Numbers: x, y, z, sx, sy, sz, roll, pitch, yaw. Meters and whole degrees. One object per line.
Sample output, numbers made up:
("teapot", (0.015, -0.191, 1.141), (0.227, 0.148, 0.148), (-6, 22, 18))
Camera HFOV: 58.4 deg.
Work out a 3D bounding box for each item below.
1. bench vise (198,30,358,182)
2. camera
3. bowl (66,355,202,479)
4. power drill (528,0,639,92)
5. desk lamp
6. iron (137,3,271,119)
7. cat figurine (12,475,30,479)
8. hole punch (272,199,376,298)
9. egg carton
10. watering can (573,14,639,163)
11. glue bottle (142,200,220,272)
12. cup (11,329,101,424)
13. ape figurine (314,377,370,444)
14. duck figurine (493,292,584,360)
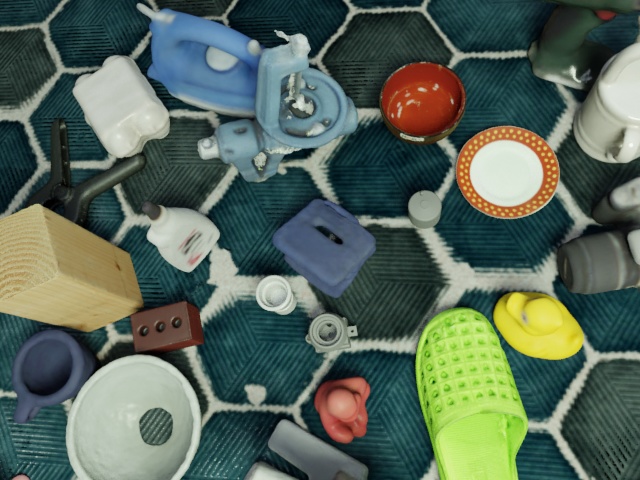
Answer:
("bench vise", (-0.054, -0.152, 0.710), (0.207, 0.220, 0.121), (-39, 72, -4))
("camera", (0.352, 0.003, 0.667), (0.136, 0.101, 0.143), (-11, 73, 5))
("bowl", (-0.214, 0.228, 0.700), (0.167, 0.075, 0.167), (-2, 74, 8))
("power drill", (0.336, -0.272, 0.692), (0.229, 0.208, 0.076), (21, 78, 14))
("desk lamp", (0.001, 0.280, 0.579), (0.203, 0.214, 0.118), (26, 79, 15))
("iron", (-0.126, -0.253, 0.791), (0.257, 0.141, 0.119), (19, 78, 13))
("cat figurine", (-0.396, 0.327, 0.675), (0.067, 0.118, 0.127), (-36, 72, -3))
("hole punch", (0.007, 0.003, 0.724), (0.108, 0.091, 0.101), (36, 82, 16))
("egg carton", (-0.290, -0.195, 0.837), (0.107, 0.069, 0.150), (-36, 72, -3))
("watering can", (0.371, -0.181, 0.668), (0.101, 0.194, 0.173), (-8, 73, 6))
("glue bottle", (-0.181, -0.013, 0.713), (0.037, 0.173, 0.078), (31, 81, 16))
("cup", (-0.326, 0.176, 0.721), (0.091, 0.095, 0.118), (23, 79, 14))
("ape figurine", (0.027, 0.192, 0.665), (0.076, 0.092, 0.078), (38, 83, 17))
("duck figurine", (0.257, 0.094, 0.662), (0.104, 0.086, 0.077), (30, 80, 15))
